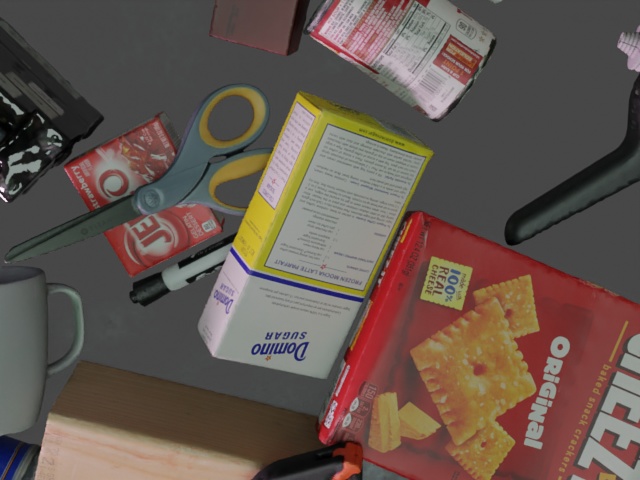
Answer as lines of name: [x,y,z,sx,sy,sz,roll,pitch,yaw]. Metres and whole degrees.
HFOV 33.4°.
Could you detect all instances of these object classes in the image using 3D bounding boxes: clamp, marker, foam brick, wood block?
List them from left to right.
wood block: [-0.083,0.162,0.737,0.206,0.091,0.090,14,106,-3]
marker: [-0.077,0.014,0.732,0.121,0.020,0.020,-26,104,8]
clamp: [-0.037,0.191,0.677,0.120,0.039,0.171,25,106,-11]
foam brick: [-0.033,-0.160,0.665,0.053,0.051,0.078,15,106,3]
clamp: [0.241,-0.049,0.697,0.164,0.036,0.210,30,102,-7]

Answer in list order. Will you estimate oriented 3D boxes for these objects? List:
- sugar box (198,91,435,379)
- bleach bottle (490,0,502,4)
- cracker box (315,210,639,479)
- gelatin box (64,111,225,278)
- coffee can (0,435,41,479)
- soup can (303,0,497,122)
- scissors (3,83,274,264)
sugar box: [-0.005,0.001,0.699,0.093,0.048,0.176,16,109,-31]
bleach bottle: [0.026,-0.236,0.638,0.103,0.068,0.250,-43,103,11]
cracker box: [0.126,0.095,0.705,0.213,0.072,0.164,23,90,-3]
gelatin box: [-0.116,-0.030,0.715,0.073,0.030,0.089,-26,103,8]
coffee can: [-0.277,0.169,0.736,0.140,0.103,0.103,20,105,-4]
soup can: [0.050,-0.128,0.664,0.102,0.068,0.068,34,104,-8]
scissors: [-0.104,-0.046,0.678,0.201,0.016,0.096,-8,94,-22]
